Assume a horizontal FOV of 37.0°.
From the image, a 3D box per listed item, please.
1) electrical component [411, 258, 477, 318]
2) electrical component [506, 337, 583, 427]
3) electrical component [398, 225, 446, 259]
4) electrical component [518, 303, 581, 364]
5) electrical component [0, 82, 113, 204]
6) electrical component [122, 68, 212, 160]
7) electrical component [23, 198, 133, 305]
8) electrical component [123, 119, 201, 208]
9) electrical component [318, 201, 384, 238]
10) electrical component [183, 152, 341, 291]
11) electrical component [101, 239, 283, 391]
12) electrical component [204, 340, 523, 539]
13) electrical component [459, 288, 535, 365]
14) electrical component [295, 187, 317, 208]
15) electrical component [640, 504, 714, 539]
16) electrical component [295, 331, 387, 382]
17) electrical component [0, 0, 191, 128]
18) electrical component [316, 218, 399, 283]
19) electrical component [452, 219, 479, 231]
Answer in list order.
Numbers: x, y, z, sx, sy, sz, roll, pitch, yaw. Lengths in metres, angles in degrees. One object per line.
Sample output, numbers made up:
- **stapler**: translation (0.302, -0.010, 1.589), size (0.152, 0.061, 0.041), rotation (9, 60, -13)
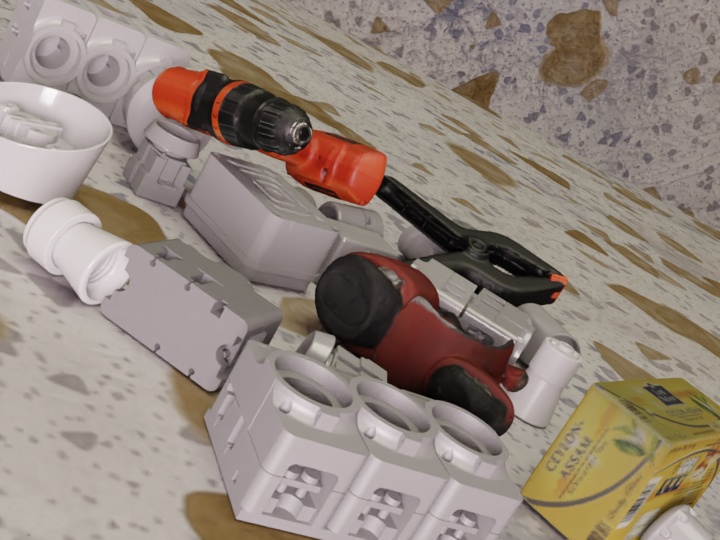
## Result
- **electrical component**: translation (0.058, 0.027, 0.913), size (0.056, 0.050, 0.089), rotation (32, 16, 6)
- **electrical component**: translation (0.148, 0.087, 0.858), size (0.044, 0.065, 0.044), rotation (27, 16, -9)
- **electrical component**: translation (0.066, -0.019, 1.089), size (0.040, 0.040, 0.046), rotation (15, 27, -41)
- **electrical component**: translation (0.152, 0.060, 0.986), size (0.079, 0.043, 0.077), rotation (13, 16, -18)
- **electrical component**: translation (-0.230, -0.090, 0.745), size (0.099, 0.064, 0.099), rotation (27, 16, -8)
- **electrical component**: translation (-0.174, -0.141, 0.973), size (0.080, 0.080, 0.051), rotation (21, 13, -29)
- **electrical component**: translation (-0.169, -0.012, 0.649), size (0.055, 0.045, 0.045), rotation (36, 17, 21)
- **electrical component**: translation (-0.161, -0.089, 0.877), size (0.048, 0.055, 0.066), rotation (18, 20, -35)
- **electrical component**: translation (-0.013, -0.032, 0.965), size (0.047, 0.055, 0.055), rotation (15, 21, -32)
- **electrical component**: translation (-0.081, -0.038, 0.858), size (0.078, 0.057, 0.113), rotation (12, 23, -46)
- **electrical component**: translation (-0.099, 0.025, 0.648), size (0.089, 0.050, 0.056), rotation (33, 17, 15)
- **electrical component**: translation (0.003, 0.098, 0.580), size (0.150, 0.061, 0.089), rotation (21, 18, -28)
- **electrical component**: translation (0.110, 0.057, 0.910), size (0.056, 0.050, 0.089), rotation (32, 17, 8)
- **electrical component**: translation (-0.069, -0.052, 0.944), size (0.045, 0.045, 0.055), rotation (37, 17, 25)
- **electrical component**: translation (0.218, 0.190, 0.709), size (0.062, 0.048, 0.048), rotation (46, 22, 27)
- **electrical component**: translation (-0.017, 0.070, 0.665), size (0.055, 0.048, 0.066), rotation (35, 16, -9)
- **electrical component**: translation (-0.242, -0.190, 0.983), size (0.150, 0.089, 0.061), rotation (15, 21, -42)
- **electrical component**: translation (0.000, 0.000, 0.900), size (0.066, 0.047, 0.076), rotation (15, 21, -41)
- **electrical component**: translation (0.100, -0.019, 1.117), size (0.045, 0.055, 0.045), rotation (27, 16, -9)
